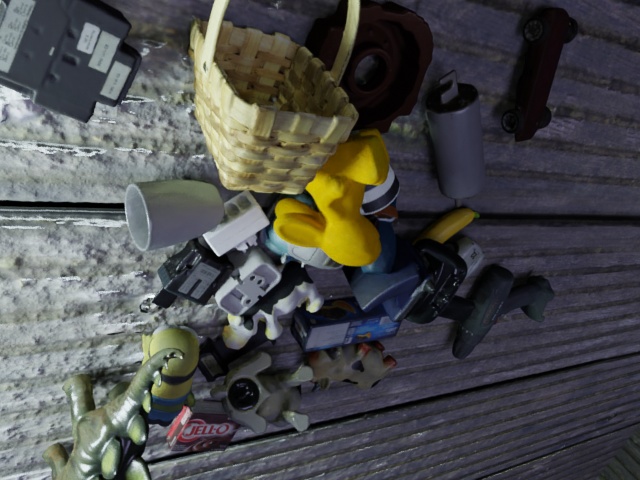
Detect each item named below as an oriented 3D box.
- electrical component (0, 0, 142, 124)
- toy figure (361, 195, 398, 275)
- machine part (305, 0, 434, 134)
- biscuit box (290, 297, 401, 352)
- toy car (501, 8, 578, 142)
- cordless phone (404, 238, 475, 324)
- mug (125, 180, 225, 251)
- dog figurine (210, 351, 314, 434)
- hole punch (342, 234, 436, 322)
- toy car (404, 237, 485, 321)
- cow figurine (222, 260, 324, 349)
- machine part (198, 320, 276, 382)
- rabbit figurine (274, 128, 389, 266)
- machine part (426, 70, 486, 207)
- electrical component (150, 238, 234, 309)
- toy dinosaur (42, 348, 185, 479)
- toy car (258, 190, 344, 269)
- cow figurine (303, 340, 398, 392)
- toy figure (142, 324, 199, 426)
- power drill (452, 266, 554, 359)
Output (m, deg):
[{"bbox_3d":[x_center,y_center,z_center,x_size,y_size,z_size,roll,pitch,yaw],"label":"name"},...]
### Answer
[{"bbox_3d":[-0.247,-0.183,0.520,0.134,0.058,0.115,20,113,-41],"label":"electrical component"},{"bbox_3d":[0.093,-0.024,0.832,0.058,0.064,0.154,6,83,-2],"label":"toy figure"},{"bbox_3d":[0.057,-0.218,0.686,0.179,0.056,0.179,-16,131,-20],"label":"machine part"},{"bbox_3d":[0.052,0.143,0.954,0.202,0.063,0.059,-4,124,-31],"label":"biscuit box"},{"bbox_3d":[0.335,-0.253,0.836,0.089,0.053,0.201,-18,128,-34],"label":"toy car"},{"bbox_3d":[0.223,0.086,0.945,0.184,0.089,0.146,16,117,-28],"label":"cordless phone"},{"bbox_3d":[-0.179,-0.027,0.671,0.107,0.081,0.109,-13,149,-33],"label":"mug"},{"bbox_3d":[-0.104,0.266,0.912,0.172,0.121,0.190,20,157,-10],"label":"dog figurine"},{"bbox_3d":[0.108,0.057,0.882,0.092,0.142,0.115,19,118,-30],"label":"hole punch"},{"bbox_3d":[0.225,0.079,1.018,0.201,0.056,0.073,-49,134,9],"label":"toy car"},{"bbox_3d":[-0.085,0.098,0.829,0.167,0.068,0.098,-32,129,-12],"label":"cow figurine"},{"bbox_3d":[-0.139,0.177,0.879,0.139,0.039,0.084,-31,126,-6],"label":"machine part"},{"bbox_3d":[0.021,-0.041,0.673,0.162,0.122,0.173,-16,111,2],"label":"rabbit figurine"},{"bbox_3d":[0.210,-0.147,0.822,0.079,0.079,0.242,-30,133,-9],"label":"machine part"},{"bbox_3d":[-0.187,0.056,0.748,0.119,0.048,0.074,-47,133,4],"label":"electrical component"},{"bbox_3d":[-0.295,0.287,0.752,0.105,0.199,0.471,7,121,-39],"label":"toy dinosaur"},{"bbox_3d":[-0.002,-0.002,0.782,0.161,0.103,0.109,18,113,-38],"label":"toy car"},{"bbox_3d":[0.045,0.230,1.006,0.127,0.086,0.194,-53,134,4],"label":"cow figurine"},{"bbox_3d":[-0.225,0.209,0.811,0.082,0.089,0.180,-2,121,-38],"label":"toy figure"},{"bbox_3d":[0.398,0.154,1.178,0.207,0.086,0.231,-3,122,-21],"label":"power drill"}]
